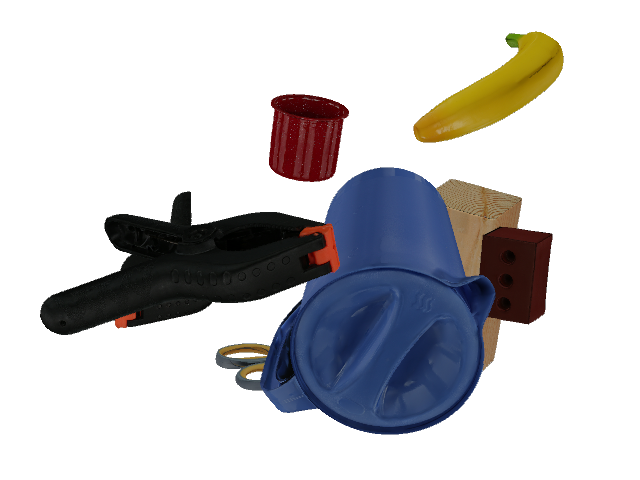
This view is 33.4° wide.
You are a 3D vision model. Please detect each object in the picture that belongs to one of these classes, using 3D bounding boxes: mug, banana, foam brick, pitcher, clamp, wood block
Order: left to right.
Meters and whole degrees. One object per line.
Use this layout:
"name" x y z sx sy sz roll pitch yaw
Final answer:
"clamp" -0.128 0.018 1.008 0.165 0.036 0.209 26 37 29
"clamp" -0.078 0.017 0.627 0.172 0.039 0.120 -4 34 23
"mug" -0.012 -0.125 1.277 0.093 0.081 0.117 17 26 20
"pitcher" 0.043 0.037 0.834 0.149 0.145 0.242 10 24 -1
"wood block" 0.158 0.048 1.212 0.090 0.206 0.090 18 25 26
"banana" 0.145 -0.123 0.836 0.070 0.037 0.197 -12 21 40
"foam brick" 0.177 0.031 0.974 0.053 0.078 0.051 9 15 27

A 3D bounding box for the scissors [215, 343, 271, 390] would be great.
"scissors" -0.017 0.140 1.212 0.201 0.016 0.096 1 24 -9
